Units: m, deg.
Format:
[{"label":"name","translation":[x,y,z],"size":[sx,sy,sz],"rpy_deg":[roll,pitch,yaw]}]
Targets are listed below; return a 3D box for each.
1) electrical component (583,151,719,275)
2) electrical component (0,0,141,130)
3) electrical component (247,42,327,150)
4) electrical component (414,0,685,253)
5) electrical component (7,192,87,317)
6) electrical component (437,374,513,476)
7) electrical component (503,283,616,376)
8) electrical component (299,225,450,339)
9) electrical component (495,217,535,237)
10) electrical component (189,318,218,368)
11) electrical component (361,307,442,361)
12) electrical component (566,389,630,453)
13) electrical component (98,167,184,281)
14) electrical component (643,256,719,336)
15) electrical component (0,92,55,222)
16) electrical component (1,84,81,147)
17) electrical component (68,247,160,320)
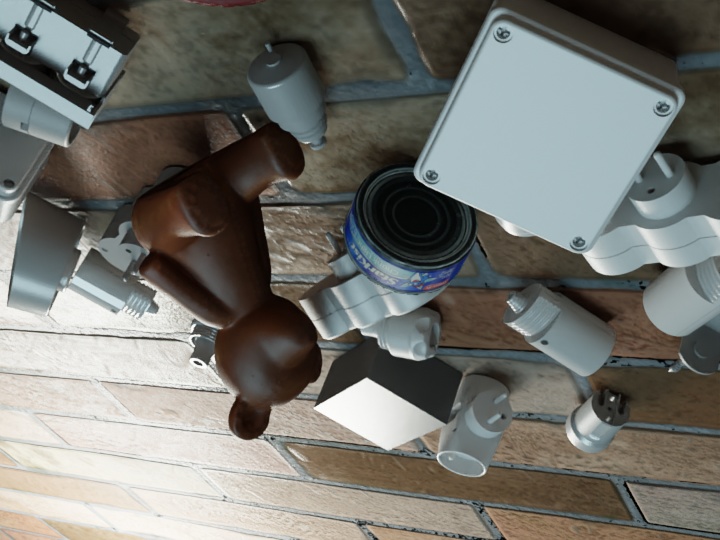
[{"label":"electrical component","translation":[0.180,-0.043,0.629],"size":[0.138,0.052,0.073],"rpy_deg":[-8,138,41]},{"label":"electrical component","translation":[-0.209,-0.154,0.687],"size":[0.121,0.078,0.063],"rpy_deg":[31,119,-13]},{"label":"electrical component","translation":[-0.041,-0.107,0.681],"size":[0.040,0.040,0.078],"rpy_deg":[3,144,28]},{"label":"electrical component","translation":[0.101,-0.080,0.584],"size":[0.109,0.056,0.108],"rpy_deg":[24,123,-3]},{"label":"electrical component","translation":[-0.277,-0.011,0.927],"size":[0.064,0.099,0.099],"rpy_deg":[23,149,-12]},{"label":"electrical component","translation":[0.104,0.126,0.911],"size":[0.043,0.077,0.079],"rpy_deg":[27,148,-7]},{"label":"electrical component","translation":[0.142,0.039,0.787],"size":[0.081,0.043,0.043],"rpy_deg":[32,148,-15]},{"label":"electrical component","translation":[0.000,0.000,0.811],"size":[0.138,0.052,0.073],"rpy_deg":[-23,103,49]},{"label":"electrical component","translation":[0.102,-0.054,0.669],"size":[0.045,0.045,0.055],"rpy_deg":[7,146,24]},{"label":"electrical component","translation":[-0.134,0.058,0.972],"size":[0.043,0.062,0.043],"rpy_deg":[16,148,10]},{"label":"electrical component","translation":[0.032,0.049,0.871],"size":[0.062,0.043,0.043],"rpy_deg":[8,146,25]},{"label":"electrical component","translation":[0.197,0.123,0.886],"size":[0.040,0.040,0.046],"rpy_deg":[23,143,-1]},{"label":"electrical component","translation":[-0.168,-0.023,0.857],"size":[0.052,0.073,0.138],"rpy_deg":[36,146,-20]},{"label":"electrical component","translation":[0.221,0.007,0.688],"size":[0.043,0.043,0.081],"rpy_deg":[26,149,-6]},{"label":"electrical component","translation":[-0.298,-0.099,0.819],"size":[0.113,0.078,0.057],"rpy_deg":[29,151,-10]},{"label":"electrical component","translation":[-0.221,-0.119,0.765],"size":[0.047,0.055,0.055],"rpy_deg":[23,149,-7]},{"label":"electrical component","translation":[-0.220,0.018,0.982],"size":[0.081,0.043,0.043],"rpy_deg":[31,148,-14]}]
